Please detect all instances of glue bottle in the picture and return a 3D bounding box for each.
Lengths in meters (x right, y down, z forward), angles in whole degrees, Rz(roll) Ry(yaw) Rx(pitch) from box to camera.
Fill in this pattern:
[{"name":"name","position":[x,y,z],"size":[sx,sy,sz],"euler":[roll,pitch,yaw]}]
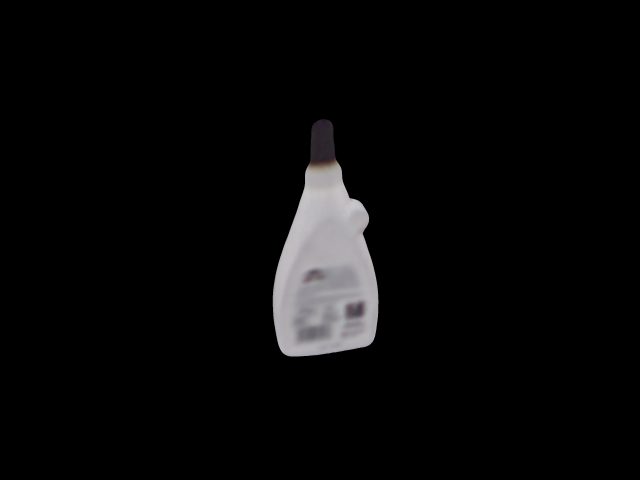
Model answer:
[{"name":"glue bottle","position":[0.004,0.001,0.400],"size":[0.078,0.173,0.037],"euler":[-6,28,-10]}]
